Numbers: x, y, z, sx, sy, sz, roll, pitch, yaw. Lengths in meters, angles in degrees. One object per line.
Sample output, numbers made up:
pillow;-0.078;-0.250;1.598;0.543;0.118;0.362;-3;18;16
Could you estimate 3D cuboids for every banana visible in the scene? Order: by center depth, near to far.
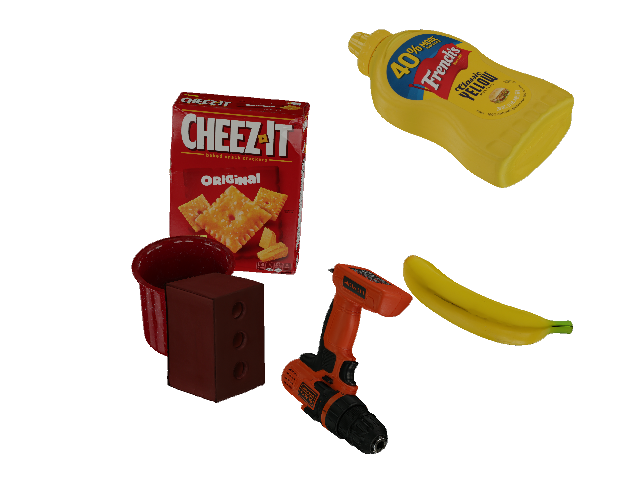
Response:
banana;0.139;0.059;1.019;0.198;0.037;0.069;26;18;39

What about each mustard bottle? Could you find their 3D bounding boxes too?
mustard bottle;0.098;-0.120;0.854;0.192;0.058;0.096;34;63;29

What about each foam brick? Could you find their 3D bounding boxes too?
foam brick;-0.075;0.067;0.761;0.051;0.078;0.052;10;17;40

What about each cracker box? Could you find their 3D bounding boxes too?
cracker box;-0.103;-0.068;1.335;0.164;0.214;0.072;5;22;2

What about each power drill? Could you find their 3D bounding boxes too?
power drill;0.039;0.135;1.251;0.057;0.188;0.185;13;13;-42

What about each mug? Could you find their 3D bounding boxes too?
mug;-0.117;0.060;0.970;0.093;0.081;0.117;-17;37;-25
